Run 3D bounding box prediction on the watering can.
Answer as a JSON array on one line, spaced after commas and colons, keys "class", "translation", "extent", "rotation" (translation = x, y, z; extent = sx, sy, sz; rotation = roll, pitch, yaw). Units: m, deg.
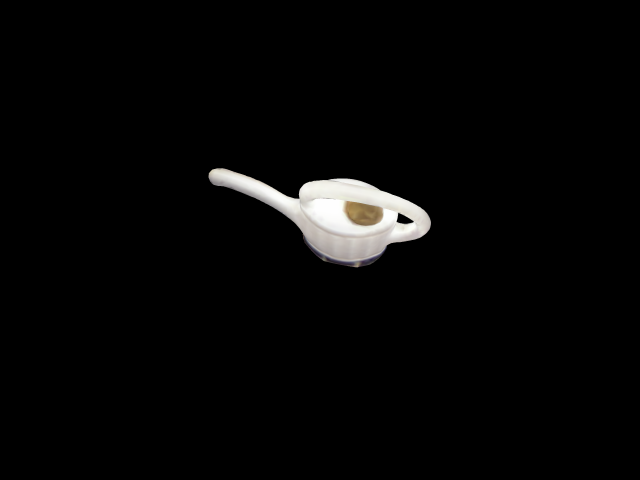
[{"class": "watering can", "translation": [0.003, -0.043, 0.850], "extent": [0.348, 0.106, 0.220], "rotation": [11, -22, 5]}]
